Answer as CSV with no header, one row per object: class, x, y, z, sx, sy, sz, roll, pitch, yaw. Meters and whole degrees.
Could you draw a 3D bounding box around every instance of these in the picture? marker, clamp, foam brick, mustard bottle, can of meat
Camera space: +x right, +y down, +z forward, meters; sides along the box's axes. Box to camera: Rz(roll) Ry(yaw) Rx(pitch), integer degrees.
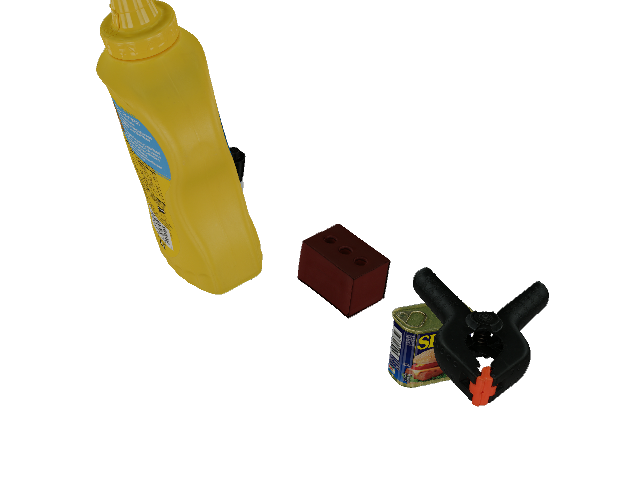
marker,-0.072,-0.025,0.869,0.020,0.121,0.020,3,42,-3
clamp,0.146,0.076,0.901,0.120,0.039,0.171,-3,33,0
foam brick,0.023,0.029,1.061,0.052,0.051,0.078,-27,47,-35
mustard bottle,-0.086,-0.063,0.615,0.058,0.191,0.096,-27,45,-14
can of meat,0.134,0.126,1.301,0.102,0.084,0.057,-8,29,-24
